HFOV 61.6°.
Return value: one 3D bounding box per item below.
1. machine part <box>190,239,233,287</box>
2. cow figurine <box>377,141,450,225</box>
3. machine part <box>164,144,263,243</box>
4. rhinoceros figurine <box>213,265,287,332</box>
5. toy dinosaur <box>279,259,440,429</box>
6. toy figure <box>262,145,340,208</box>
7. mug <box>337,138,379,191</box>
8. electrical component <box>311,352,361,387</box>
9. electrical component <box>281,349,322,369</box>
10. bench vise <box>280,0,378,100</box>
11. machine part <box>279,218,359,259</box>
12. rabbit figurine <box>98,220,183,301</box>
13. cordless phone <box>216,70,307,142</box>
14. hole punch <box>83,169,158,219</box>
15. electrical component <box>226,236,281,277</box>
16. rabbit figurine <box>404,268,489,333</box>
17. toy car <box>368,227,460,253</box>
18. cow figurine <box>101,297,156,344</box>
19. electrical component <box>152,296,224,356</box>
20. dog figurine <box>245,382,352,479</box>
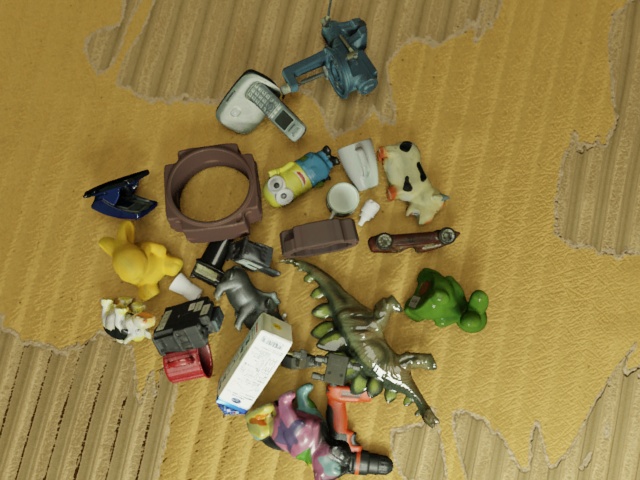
[{"bbox_3d":[-0.232,0.033,1.201,0.084,0.039,0.139,22,86,10],"label":"machine part"},{"bbox_3d":[0.209,-0.127,1.201,0.127,0.085,0.195,-15,84,4],"label":"cow figurine"},{"bbox_3d":[-0.231,-0.103,1.167,0.202,0.087,0.201,-8,70,0],"label":"machine part"},{"bbox_3d":[-0.145,0.140,1.168,0.112,0.073,0.190,-41,97,0],"label":"rhinoceros figurine"},{"bbox_3d":[0.087,0.196,1.136,0.198,0.105,0.472,-30,66,-11],"label":"toy dinosaur"},{"bbox_3d":[-0.044,-0.137,1.199,0.180,0.089,0.082,-36,74,-13],"label":"toy figure"},{"bbox_3d":[0.095,-0.165,1.194,0.081,0.109,0.107,-21,99,-8],"label":"mug"},{"bbox_3d":[0.033,0.259,1.065,0.094,0.021,0.063,9,76,10],"label":"electrical component"},{"bbox_3d":[-0.051,0.251,1.155,0.078,0.102,0.045,-1,88,-25],"label":"electrical component"},{"bbox_3d":[0.011,-0.401,1.208,0.241,0.129,0.223,-26,82,-7],"label":"bench vise"},{"bbox_3d":[-0.002,-0.003,1.143,0.179,0.179,0.056,-11,83,-2],"label":"machine part"},{"bbox_3d":[-0.383,0.038,1.131,0.122,0.173,0.162,-36,90,0],"label":"rabbit figurine"},{"bbox_3d":[-0.125,-0.269,1.191,0.184,0.089,0.146,46,118,-1],"label":"cordless phone"},{"bbox_3d":[-0.427,-0.092,1.169,0.116,0.142,0.092,-11,111,11],"label":"hole punch"},{"bbox_3d":[-0.137,0.040,1.176,0.119,0.075,0.048,23,65,-31],"label":"electrical component"},{"bbox_3d":[0.296,0.139,1.153,0.170,0.159,0.121,28,75,-13],"label":"rabbit figurine"},{"bbox_3d":[0.206,0.003,1.183,0.202,0.089,0.053,-4,84,-3],"label":"toy car"},{"bbox_3d":[-0.405,0.179,1.130,0.068,0.168,0.098,1,98,-43],"label":"cow figurine"},{"bbox_3d":[-0.273,0.178,1.134,0.134,0.115,0.058,-15,118,11],"label":"electrical component"},{"bbox_3d":[-0.037,0.418,1.092,0.191,0.108,0.219,-34,70,20],"label":"dog figurine"}]
